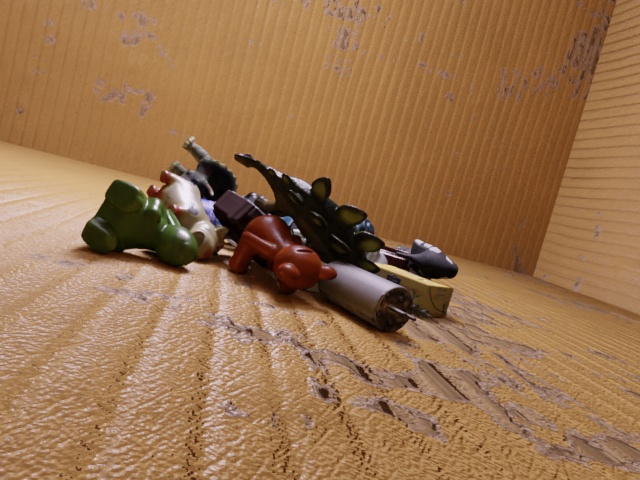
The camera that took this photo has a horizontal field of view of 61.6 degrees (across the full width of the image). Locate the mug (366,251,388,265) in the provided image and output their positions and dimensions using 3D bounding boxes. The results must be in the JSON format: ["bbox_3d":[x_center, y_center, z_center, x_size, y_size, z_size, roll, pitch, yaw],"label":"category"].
[{"bbox_3d":[0.112,0.060,1.225,0.081,0.109,0.107,29,19,10],"label":"mug"}]

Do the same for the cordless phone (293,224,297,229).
[{"bbox_3d":[-0.012,0.022,1.501,0.184,0.088,0.146,28,8,16],"label":"cordless phone"}]

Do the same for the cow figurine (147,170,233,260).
[{"bbox_3d":[-0.253,-0.039,1.052,0.127,0.085,0.195,14,38,-44],"label":"cow figurine"}]

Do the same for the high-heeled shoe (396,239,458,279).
[{"bbox_3d":[0.265,0.054,1.214,0.145,0.086,0.248,16,3,28],"label":"high-heeled shoe"}]

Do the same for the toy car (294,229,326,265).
[{"bbox_3d":[0.006,0.027,1.387,0.202,0.073,0.056,18,2,22],"label":"toy car"}]

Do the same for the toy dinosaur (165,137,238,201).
[{"bbox_3d":[-0.278,-0.139,1.397,0.192,0.131,0.404,43,0,8],"label":"toy dinosaur"}]

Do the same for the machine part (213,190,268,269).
[{"bbox_3d":[-0.146,-0.018,1.097,0.179,0.056,0.179,42,-17,16],"label":"machine part"}]

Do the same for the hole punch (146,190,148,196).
[{"bbox_3d":[-0.353,-0.061,1.268,0.116,0.092,0.142,25,7,43],"label":"hole punch"}]

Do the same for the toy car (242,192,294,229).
[{"bbox_3d":[-0.139,-0.034,1.264,0.162,0.109,0.102,27,-35,25],"label":"toy car"}]

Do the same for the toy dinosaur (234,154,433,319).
[{"bbox_3d":[0.022,-0.007,1.019,0.471,0.105,0.198,42,-18,-12],"label":"toy dinosaur"}]

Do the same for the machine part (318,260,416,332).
[{"bbox_3d":[0.071,0.090,0.893,0.079,0.079,0.243,12,5,-34],"label":"machine part"}]

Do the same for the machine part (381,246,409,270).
[{"bbox_3d":[0.188,0.067,1.434,0.201,0.087,0.201,17,4,27],"label":"machine part"}]

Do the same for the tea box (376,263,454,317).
[{"bbox_3d":[0.176,0.102,1.116,0.170,0.068,0.098,18,6,42],"label":"tea box"}]

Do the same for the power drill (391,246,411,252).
[{"bbox_3d":[0.178,0.035,1.634,0.207,0.086,0.232,8,-8,2],"label":"power drill"}]

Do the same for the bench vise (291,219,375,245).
[{"bbox_3d":[0.000,0.007,1.224,0.224,0.128,0.240,-7,2,28],"label":"bench vise"}]

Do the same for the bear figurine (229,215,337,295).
[{"bbox_3d":[-0.065,0.043,0.939,0.120,0.131,0.196,-1,34,-35],"label":"bear figurine"}]

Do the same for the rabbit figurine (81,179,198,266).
[{"bbox_3d":[-0.286,-0.007,0.904,0.170,0.121,0.159,32,-4,-7],"label":"rabbit figurine"}]
